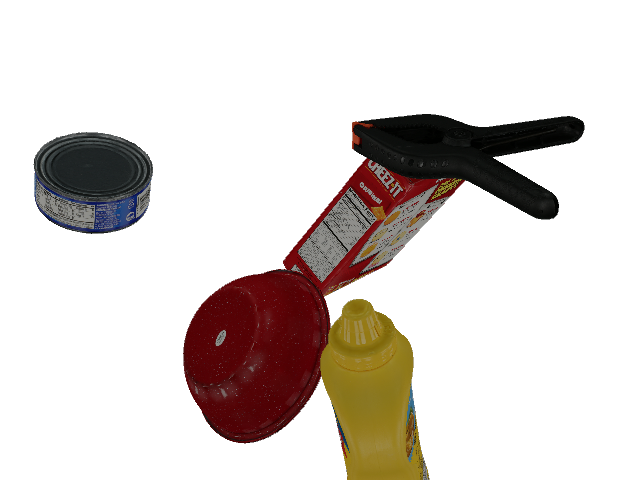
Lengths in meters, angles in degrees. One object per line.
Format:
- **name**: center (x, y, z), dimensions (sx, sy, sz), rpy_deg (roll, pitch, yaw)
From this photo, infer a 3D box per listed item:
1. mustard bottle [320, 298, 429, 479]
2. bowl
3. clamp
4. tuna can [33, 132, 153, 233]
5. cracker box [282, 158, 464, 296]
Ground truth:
- **mustard bottle**: center (0.036, 0.111, 0.686), dimensions (0.058, 0.191, 0.096), rpy_deg (-6, 40, 6)
- **bowl**: center (-0.069, 0.092, 0.931), dimensions (0.162, 0.162, 0.055), rpy_deg (0, -22, 44)
- **clamp**: center (0.133, -0.085, 0.966), dimensions (0.210, 0.036, 0.164), rpy_deg (14, 35, 23)
- **tuna can**: center (-0.168, -0.043, 0.789), dimensions (0.086, 0.034, 0.086), rpy_deg (8, 37, -6)
- **cracker box**: center (0.071, -0.036, 1.250), dimensions (0.163, 0.072, 0.214), rpy_deg (-23, -22, -50)
